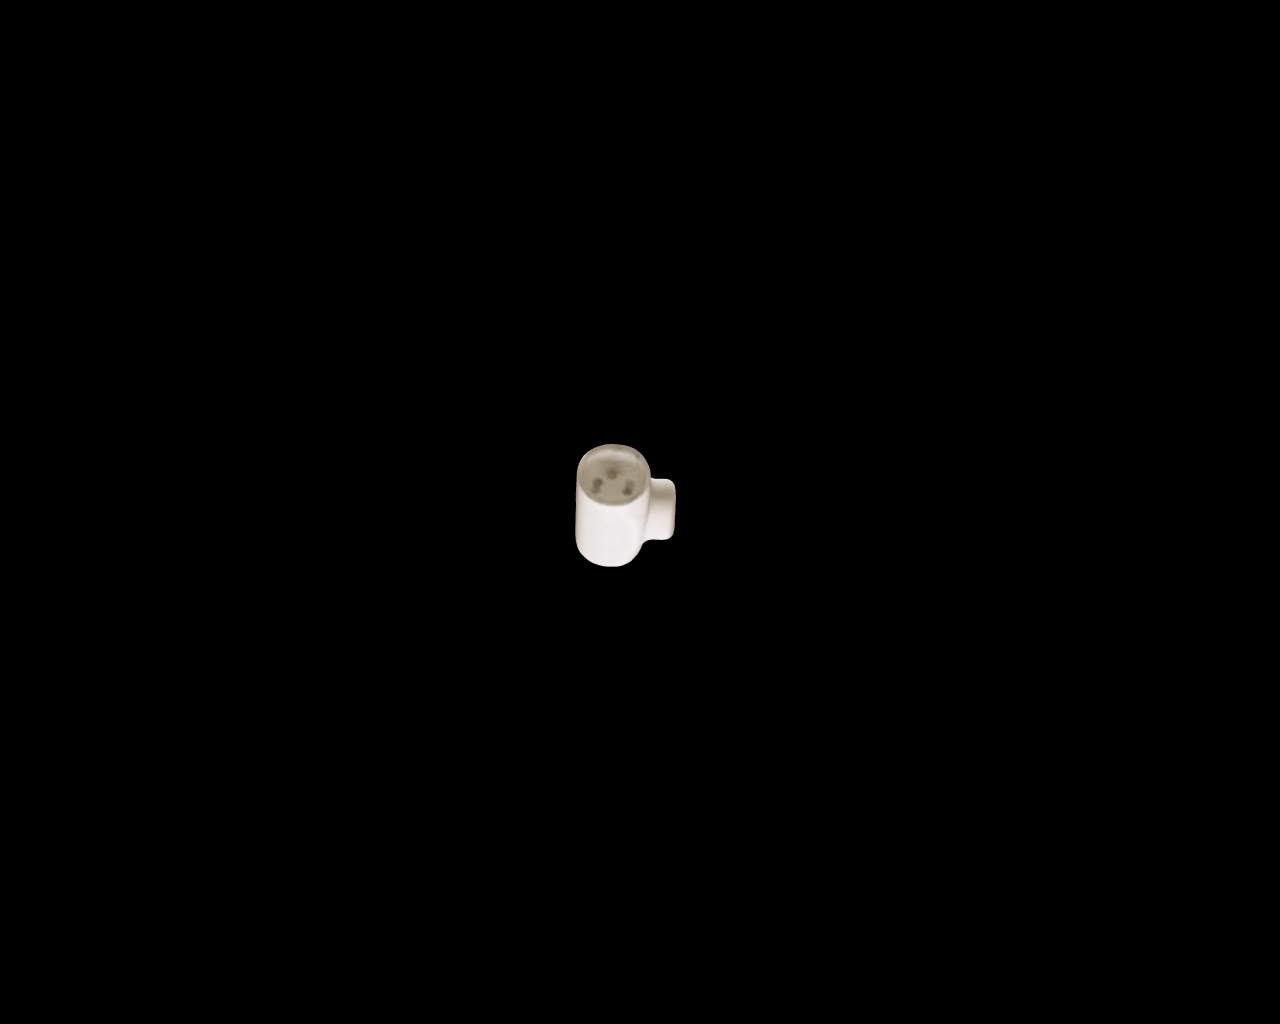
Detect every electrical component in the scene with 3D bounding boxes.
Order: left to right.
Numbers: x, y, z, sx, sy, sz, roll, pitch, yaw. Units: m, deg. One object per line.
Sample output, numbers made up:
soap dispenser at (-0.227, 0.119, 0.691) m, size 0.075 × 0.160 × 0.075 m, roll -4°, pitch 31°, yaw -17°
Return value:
electrical component at (0.001, -0.003, 0.650) m, size 0.079 × 0.044 × 0.077 m, roll 2°, pitch -31°, yaw -3°
